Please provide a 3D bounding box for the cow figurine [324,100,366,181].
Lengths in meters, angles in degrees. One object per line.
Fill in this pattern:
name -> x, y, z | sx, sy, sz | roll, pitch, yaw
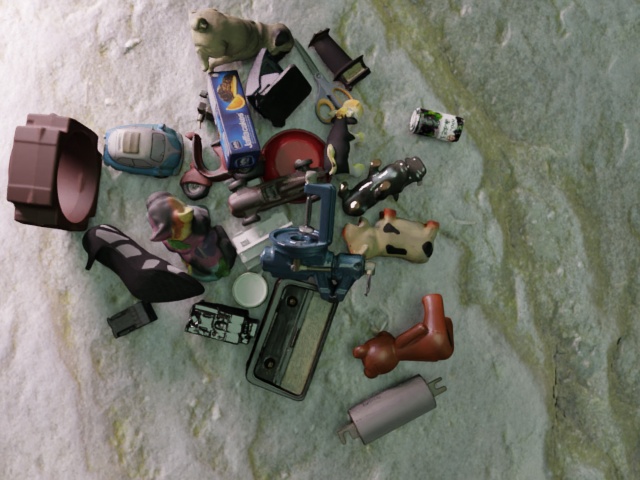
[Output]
cow figurine -> 0.045, -0.209, 1.096 | 0.068, 0.098, 0.167 | 3, 89, 34

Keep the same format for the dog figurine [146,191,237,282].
dog figurine -> -0.244, -0.003, 1.007 | 0.108, 0.219, 0.191 | -35, 90, -3

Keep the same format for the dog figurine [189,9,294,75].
dog figurine -> -0.150, -0.407, 1.063 | 0.191, 0.172, 0.121 | -11, 99, 1

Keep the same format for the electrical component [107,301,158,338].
electrical component -> -0.351, 0.145, 1.061 | 0.119, 0.075, 0.047 | -25, 89, -9

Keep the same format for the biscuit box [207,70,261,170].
biscuit box -> -0.169, -0.234, 1.045 | 0.063, 0.059, 0.203 | -11, 67, -18

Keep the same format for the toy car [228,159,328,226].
toy car -> -0.083, -0.095, 1.057 | 0.202, 0.053, 0.089 | -18, 89, -3

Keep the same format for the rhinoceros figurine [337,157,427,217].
rhinoceros figurine -> 0.130, -0.109, 1.106 | 0.190, 0.112, 0.073 | -31, 62, 6

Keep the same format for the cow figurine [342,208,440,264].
cow figurine -> 0.140, 0.002, 1.114 | 0.195, 0.085, 0.127 | 14, 80, -6

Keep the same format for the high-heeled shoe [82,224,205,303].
high-heeled shoe -> -0.344, 0.041, 1.055 | 0.249, 0.145, 0.086 | 17, 119, -14

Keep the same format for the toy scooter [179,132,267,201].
toy scooter -> -0.207, -0.168, 1.089 | 0.184, 0.075, 0.135 | -19, 88, 2

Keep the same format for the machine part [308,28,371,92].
machine part -> 0.040, -0.385, 1.139 | 0.139, 0.039, 0.084 | 45, 76, -1

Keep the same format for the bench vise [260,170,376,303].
bench vise -> 0.000, -0.006, 0.997 | 0.224, 0.129, 0.240 | 9, 109, 15

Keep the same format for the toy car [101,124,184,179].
toy car -> -0.355, -0.185, 1.062 | 0.162, 0.103, 0.109 | 6, 86, -7

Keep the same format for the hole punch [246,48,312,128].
hole punch -> -0.096, -0.307, 1.085 | 0.092, 0.142, 0.116 | 42, 93, 20

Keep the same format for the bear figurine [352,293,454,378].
bear figurine -> 0.172, 0.206, 1.103 | 0.196, 0.132, 0.120 | -16, 127, 22

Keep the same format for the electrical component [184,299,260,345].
electrical component -> -0.187, 0.161, 1.055 | 0.134, 0.115, 0.058 | 14, 90, -5

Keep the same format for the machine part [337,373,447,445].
machine part -> 0.147, 0.344, 1.098 | 0.243, 0.079, 0.079 | -25, 90, -5

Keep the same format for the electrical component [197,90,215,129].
electrical component -> -0.208, -0.260, 1.111 | 0.102, 0.045, 0.078 | 15, 57, -7

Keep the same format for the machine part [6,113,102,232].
machine part -> -0.486, -0.120, 0.995 | 0.087, 0.201, 0.201 | 6, 87, -2

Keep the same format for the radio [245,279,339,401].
radio -> -0.058, 0.192, 1.086 | 0.131, 0.073, 0.229 | 20, 84, -6
